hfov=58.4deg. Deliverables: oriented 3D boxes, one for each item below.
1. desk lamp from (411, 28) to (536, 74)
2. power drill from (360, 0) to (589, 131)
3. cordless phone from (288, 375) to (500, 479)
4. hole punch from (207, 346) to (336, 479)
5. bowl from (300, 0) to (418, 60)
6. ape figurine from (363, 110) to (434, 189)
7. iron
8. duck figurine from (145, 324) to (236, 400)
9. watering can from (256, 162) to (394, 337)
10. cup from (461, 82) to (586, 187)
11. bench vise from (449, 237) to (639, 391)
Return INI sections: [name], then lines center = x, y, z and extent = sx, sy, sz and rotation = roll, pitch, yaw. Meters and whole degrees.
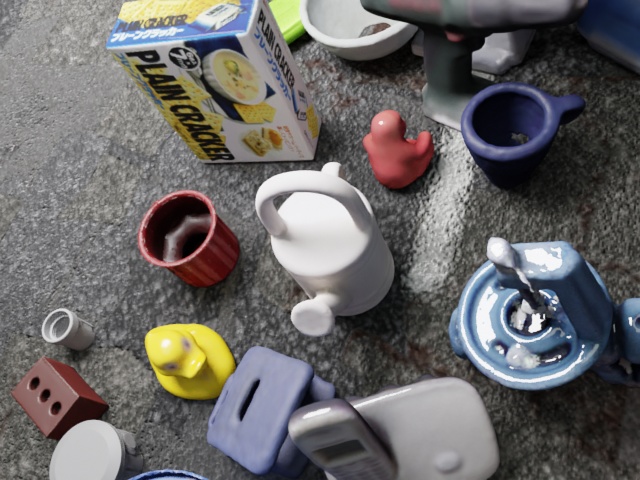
[desk lamp]
center = 0.190, -0.282, 0.607
extent = 0.202, 0.214, 0.118
rotation = 21, 72, 25
[power drill]
center = 0.150, -0.200, 0.582
extent = 0.228, 0.209, 0.076
rotation = 30, 76, 28
[cordless phone]
center = 0.060, 0.153, 0.449
extent = 0.147, 0.185, 0.094
rotation = -22, 60, 6
[hole punch]
center = -0.054, 0.160, 0.536
extent = 0.100, 0.091, 0.109
rotation = 17, 71, 24
[bowl]
center = 0.063, -0.287, 0.731
extent = 0.167, 0.075, 0.167
rotation = -7, 63, 14
[ape figurine]
center = 0.080, -0.106, 0.625
extent = 0.077, 0.092, 0.076
rotation = 22, 73, 26
[iron]
center = 0.377, -0.242, 0.570
extent = 0.119, 0.142, 0.257
rotation = -41, 60, -5
[duck figurine]
center = -0.147, 0.117, 0.590
extent = 0.104, 0.086, 0.077
rotation = 24, 74, 26
[watering can]
center = 0.007, 0.002, 0.535
extent = 0.101, 0.194, 0.172
rotation = -22, 60, 6
[cup]
center = 0.205, -0.102, 0.582
extent = 0.117, 0.095, 0.091
rotation = -17, 61, 9
[bench vise]
center = 0.199, 0.043, 0.439
extent = 0.207, 0.220, 0.121
rotation = -14, 61, 11
